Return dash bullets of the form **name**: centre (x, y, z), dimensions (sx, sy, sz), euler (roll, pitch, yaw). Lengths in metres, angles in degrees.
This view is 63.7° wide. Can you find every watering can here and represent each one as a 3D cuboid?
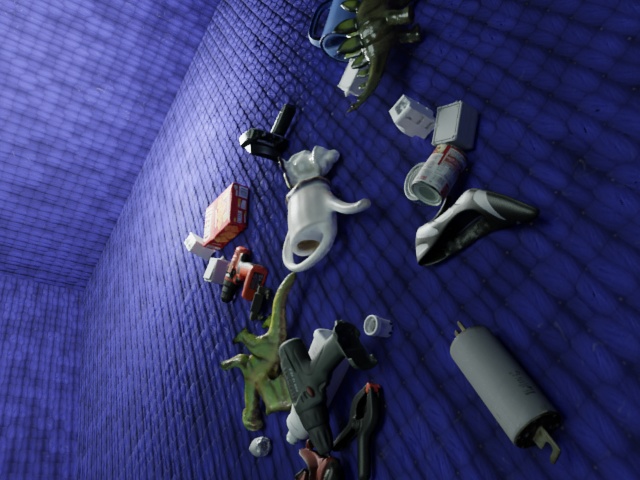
- **watering can**: centre (0.004, -0.063, 1.260), dimensions (0.341, 0.103, 0.230), euler (-43, 42, 40)

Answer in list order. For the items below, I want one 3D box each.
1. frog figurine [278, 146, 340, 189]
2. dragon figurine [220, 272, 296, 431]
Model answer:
- **frog figurine**: centre (-0.018, -0.196, 1.398), dimensions (0.159, 0.120, 0.140), euler (-22, 37, 5)
- **dragon figurine**: centre (-0.110, 0.306, 1.273), dimensions (0.247, 0.122, 0.404), euler (46, 115, 36)
